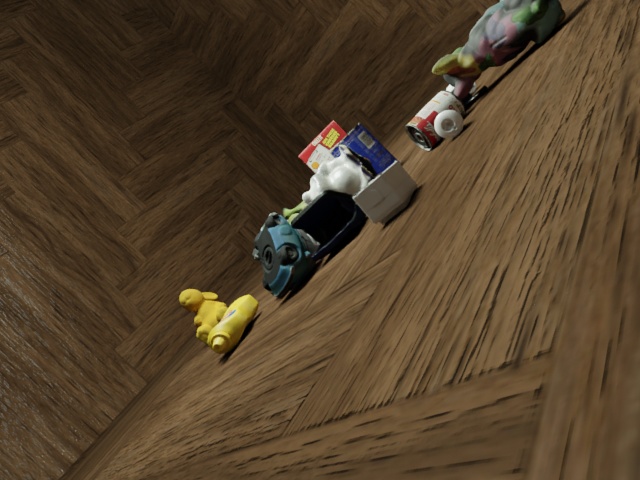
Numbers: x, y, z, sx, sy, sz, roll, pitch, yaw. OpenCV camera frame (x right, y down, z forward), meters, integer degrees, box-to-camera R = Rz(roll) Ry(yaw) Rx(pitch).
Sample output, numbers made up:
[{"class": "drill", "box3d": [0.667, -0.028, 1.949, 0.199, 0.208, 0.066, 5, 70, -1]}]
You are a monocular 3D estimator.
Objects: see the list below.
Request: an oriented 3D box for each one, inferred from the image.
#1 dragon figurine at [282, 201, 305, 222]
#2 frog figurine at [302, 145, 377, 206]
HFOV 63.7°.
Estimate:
[{"class": "dragon figurine", "box3d": [0.004, -0.070, 1.399, 0.121, 0.420, 0.239, 40, -55, -21]}, {"class": "frog figurine", "box3d": [0.046, -0.115, 1.137, 0.137, 0.157, 0.124, 43, 19, 2]}]
